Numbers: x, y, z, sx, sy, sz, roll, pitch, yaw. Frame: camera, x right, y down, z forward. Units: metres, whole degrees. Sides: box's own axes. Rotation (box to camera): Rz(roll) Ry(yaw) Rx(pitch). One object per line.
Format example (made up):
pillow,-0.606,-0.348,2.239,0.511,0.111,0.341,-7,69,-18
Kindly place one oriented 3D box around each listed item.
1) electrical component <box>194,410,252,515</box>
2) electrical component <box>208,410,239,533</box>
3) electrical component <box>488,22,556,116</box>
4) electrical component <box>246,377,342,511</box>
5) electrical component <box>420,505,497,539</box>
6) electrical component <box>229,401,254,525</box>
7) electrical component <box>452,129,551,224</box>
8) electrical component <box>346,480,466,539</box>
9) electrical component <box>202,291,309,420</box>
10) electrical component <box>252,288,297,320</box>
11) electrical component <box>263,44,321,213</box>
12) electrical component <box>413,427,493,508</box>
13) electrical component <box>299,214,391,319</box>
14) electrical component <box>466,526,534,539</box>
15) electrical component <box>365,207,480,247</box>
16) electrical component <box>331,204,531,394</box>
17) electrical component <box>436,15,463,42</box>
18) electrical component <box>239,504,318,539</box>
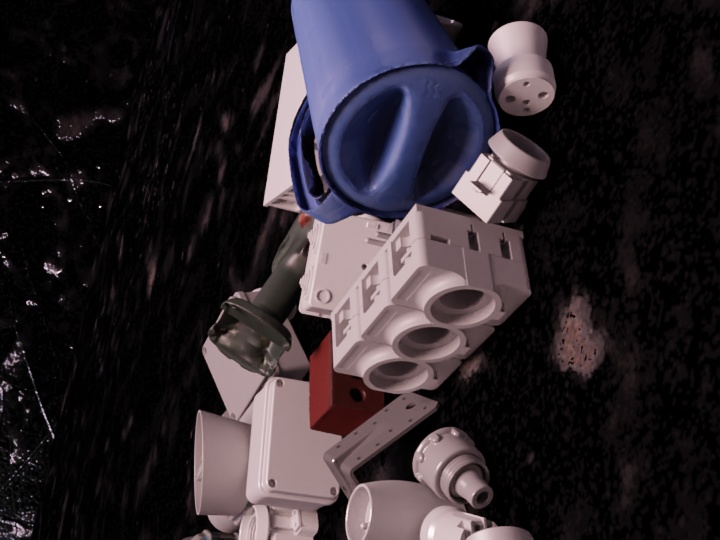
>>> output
electrical component,-0.139,0.189,1.046,0.099,0.064,0.099,-167,90,-68
electrical component,-0.131,0.213,1.190,0.073,0.052,0.138,130,146,-49
electrical component,0.119,-0.147,0.788,0.045,0.045,0.055,129,146,-48
electrical component,-0.059,0.162,1.006,0.057,0.078,0.113,135,142,-58
electrical component,0.069,0.182,0.730,0.046,0.040,0.040,-10,69,62
electrical component,-0.090,0.192,1.094,0.108,0.056,0.108,127,148,-46
electrical component,0.103,-0.067,0.768,0.048,0.066,0.055,45,117,25
electrical component,0.027,0.194,0.775,0.043,0.077,0.079,-110,39,-54
electrical component,-0.115,0.095,1.170,0.108,0.056,0.108,62,139,28
electrical component,-0.099,0.042,1.226,0.065,0.044,0.044,-2,76,63
electrical component,-0.049,-0.164,1.190,0.105,0.060,0.186,156,124,-64
electrical component,0.069,0.142,0.747,0.062,0.048,0.048,40,115,56
electrical component,0.000,0.000,0.927,0.048,0.100,0.099,146,134,-78
electrical component,0.082,0.212,0.672,0.079,0.043,0.077,126,149,-44
electrical component,0.042,-0.018,0.860,0.083,0.076,0.047,150,129,-62
electrical component,0.049,0.029,0.798,0.150,0.089,0.061,127,148,-47
electrical component,0.062,-0.193,0.962,0.044,0.044,0.065,-124,46,-62
electrical component,-0.082,0.255,1.036,0.058,0.057,0.078,-99,30,-43
